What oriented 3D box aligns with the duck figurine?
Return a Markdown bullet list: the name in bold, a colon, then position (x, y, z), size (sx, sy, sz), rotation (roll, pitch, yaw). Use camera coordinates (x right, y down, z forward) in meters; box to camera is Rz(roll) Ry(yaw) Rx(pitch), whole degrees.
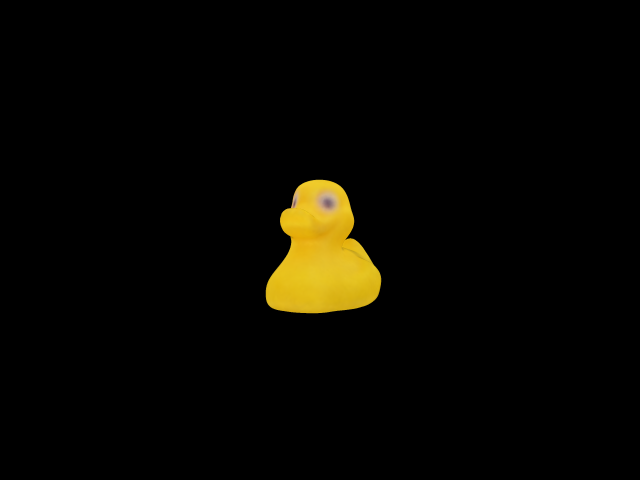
- **duck figurine**: position (0.004, 0.001, 0.400), size (0.077, 0.086, 0.105), rotation (1, 3, 28)
